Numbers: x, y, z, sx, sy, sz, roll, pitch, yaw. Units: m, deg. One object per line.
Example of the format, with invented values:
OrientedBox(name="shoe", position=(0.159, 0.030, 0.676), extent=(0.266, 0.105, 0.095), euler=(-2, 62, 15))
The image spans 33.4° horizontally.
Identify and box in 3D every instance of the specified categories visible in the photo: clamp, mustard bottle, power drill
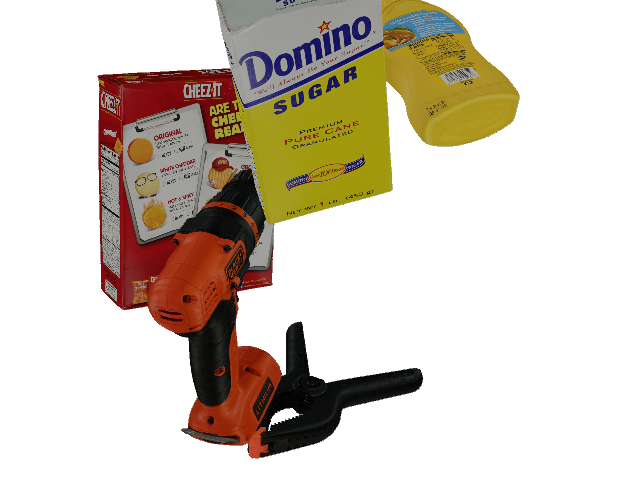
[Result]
OrientedBox(name="clamp", position=(0.000, 0.158, 1.084), extent=(0.165, 0.036, 0.209), euler=(15, 30, 21))
OrientedBox(name="mustard bottle", position=(0.098, -0.171, 0.994), extent=(0.096, 0.192, 0.058), euler=(-18, -37, -15))
OrientedBox(name="power drill", position=(-0.074, 0.056, 0.861), extent=(0.057, 0.188, 0.184), euler=(7, 37, 20))

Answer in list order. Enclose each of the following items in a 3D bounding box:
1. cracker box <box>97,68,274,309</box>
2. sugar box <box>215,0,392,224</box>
OrientedBox(name="cracker box", position=(-0.126, -0.053, 1.022), extent=(0.163, 0.214, 0.072), euler=(-8, 21, -31))
OrientedBox(name="sugar box", position=(-0.006, -0.090, 0.674), extent=(0.093, 0.048, 0.176), euler=(-16, -36, -5))
